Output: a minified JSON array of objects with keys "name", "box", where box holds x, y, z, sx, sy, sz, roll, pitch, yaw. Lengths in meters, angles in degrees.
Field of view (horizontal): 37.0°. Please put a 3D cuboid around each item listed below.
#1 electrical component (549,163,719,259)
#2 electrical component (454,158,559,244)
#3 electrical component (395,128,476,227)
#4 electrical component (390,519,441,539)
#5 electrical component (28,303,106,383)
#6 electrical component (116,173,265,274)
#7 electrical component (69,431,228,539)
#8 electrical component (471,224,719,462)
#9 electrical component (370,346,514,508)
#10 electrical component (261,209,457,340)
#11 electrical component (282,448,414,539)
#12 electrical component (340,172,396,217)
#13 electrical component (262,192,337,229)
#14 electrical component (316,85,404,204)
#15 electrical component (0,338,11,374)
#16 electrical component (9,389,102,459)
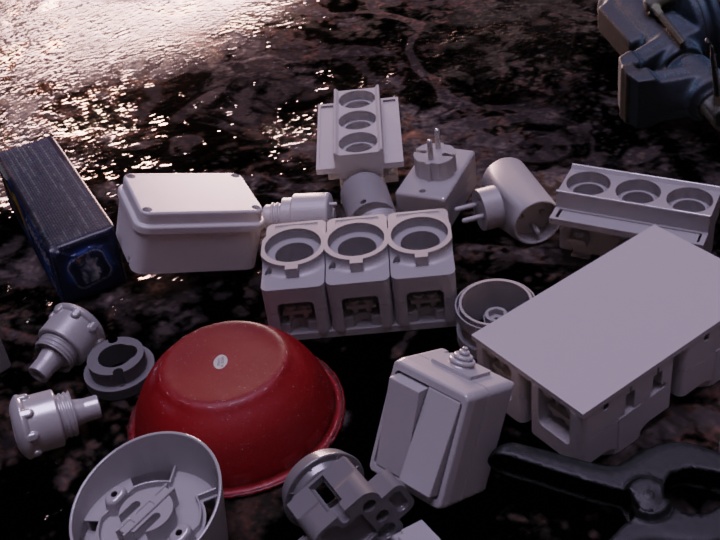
[{"name":"electrical component","box":[0.225,-0.040,0.876,0.121,0.063,0.078,12,41,24]},{"name":"electrical component","box":[0.122,-0.056,0.930,0.079,0.044,0.077,-14,37,-9]},{"name":"electrical component","box":[0.068,-0.088,0.957,0.047,0.075,0.083,10,40,22]},{"name":"electrical component","box":[0.026,0.184,0.630,0.055,0.048,0.066,-20,38,-28]},{"name":"electrical component","box":[-0.234,0.060,0.842,0.048,0.048,0.062,12,49,25]},{"name":"electrical component","box":[-0.146,-0.042,0.922,0.113,0.057,0.078,-3,33,-26]},{"name":"electrical component","box":[-0.131,0.158,0.675,0.099,0.064,0.099,-5,37,4]},{"name":"electrical component","box":[0.185,0.051,0.764,0.186,0.060,0.105,-28,41,-25]},{"name":"electrical component","box":[0.051,0.095,0.689,0.062,0.096,0.061,24,20,35]},{"name":"electrical component","box":[0.000,0.000,0.864,0.150,0.061,0.089,-5,37,3]},{"name":"electrical component","box":[-0.014,0.148,0.671,0.078,0.058,0.057,-40,40,-7]},{"name":"electrical component","box":[0.010,-0.046,0.939,0.043,0.043,0.081,-11,37,-4]},{"name":"electrical component","box":[-0.057,-0.048,0.955,0.078,0.040,0.040,-2,37,9]},{"name":"electrical component","box":[0.001,-0.117,1.017,0.079,0.063,0.121,-5,37,3]},{"name":"electrical component","box":[-0.330,0.062,0.852,0.077,0.047,0.066,25,48,36]},{"name":"electrical component","box":[-0.219,0.107,0.777,0.062,0.048,0.048,-14,37,-20]}]
